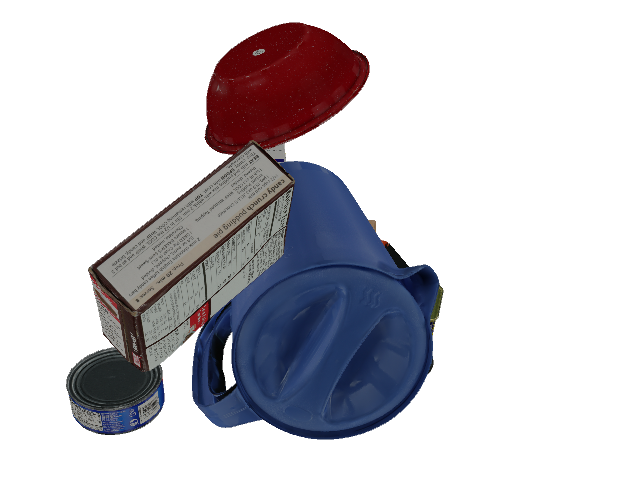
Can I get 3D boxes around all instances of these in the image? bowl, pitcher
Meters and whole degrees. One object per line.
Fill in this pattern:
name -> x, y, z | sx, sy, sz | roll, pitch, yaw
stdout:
bowl -> -0.041, -0.145, 0.939 | 0.162, 0.055, 0.162 | -21, 31, 13
pitcher -> -0.016, 0.034, 0.798 | 0.149, 0.145, 0.243 | 6, 22, -11

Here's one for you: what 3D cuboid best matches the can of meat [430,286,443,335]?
can of meat -> 0.111, 0.106, 1.289 | 0.057, 0.084, 0.102 | 11, 25, 7

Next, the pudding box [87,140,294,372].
pudding box -> -0.066, 0.010, 0.567 | 0.113, 0.039, 0.090 | -43, -15, -22

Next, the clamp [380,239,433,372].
clamp -> 0.067, 0.072, 1.088 | 0.120, 0.171, 0.039 | 11, -39, 11

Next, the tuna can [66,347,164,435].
tuna can -> -0.184, 0.136, 0.965 | 0.086, 0.034, 0.086 | -1, 33, 1

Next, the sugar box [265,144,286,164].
sugar box -> -0.060, -0.067, 1.247 | 0.048, 0.176, 0.093 | -6, 26, -2

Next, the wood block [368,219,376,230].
wood block -> 0.037, 0.044, 1.650 | 0.091, 0.090, 0.206 | 3, 23, 4
